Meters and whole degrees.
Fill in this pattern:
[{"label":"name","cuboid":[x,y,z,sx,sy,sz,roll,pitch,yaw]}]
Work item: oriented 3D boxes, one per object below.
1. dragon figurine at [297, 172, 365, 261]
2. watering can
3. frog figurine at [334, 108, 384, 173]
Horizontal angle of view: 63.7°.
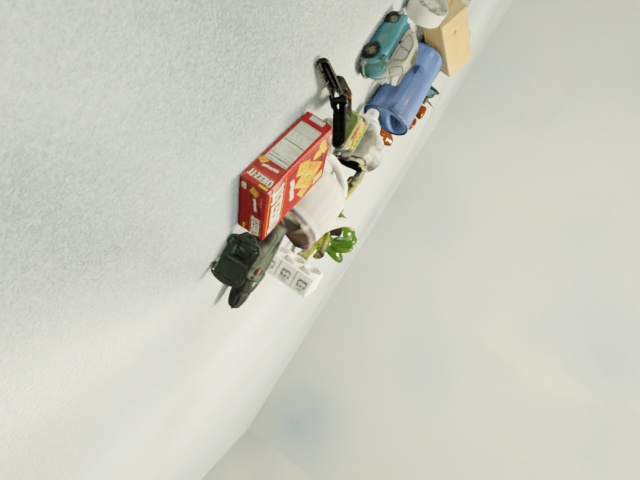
[{"label":"dragon figurine","cuboid":[0.028,-0.070,1.558,0.410,0.122,0.243,-52,179,2]},{"label":"watering can","cuboid":[0.004,-0.065,1.290,0.227,0.105,0.340,-52,145,-21]},{"label":"frog figurine","cuboid":[0.119,-0.264,1.368,0.137,0.122,0.161,4,-114,64]}]
